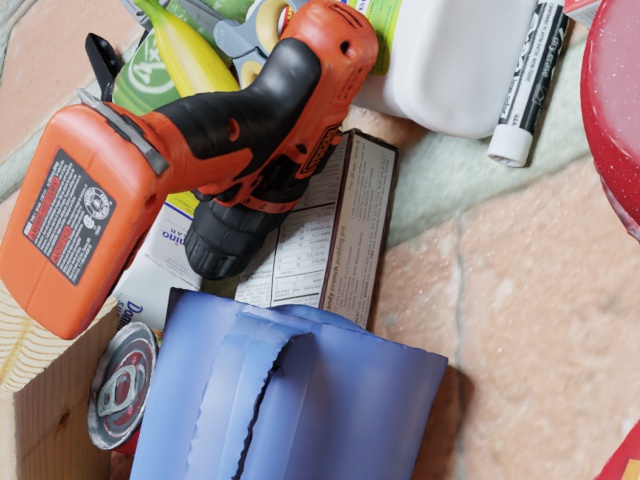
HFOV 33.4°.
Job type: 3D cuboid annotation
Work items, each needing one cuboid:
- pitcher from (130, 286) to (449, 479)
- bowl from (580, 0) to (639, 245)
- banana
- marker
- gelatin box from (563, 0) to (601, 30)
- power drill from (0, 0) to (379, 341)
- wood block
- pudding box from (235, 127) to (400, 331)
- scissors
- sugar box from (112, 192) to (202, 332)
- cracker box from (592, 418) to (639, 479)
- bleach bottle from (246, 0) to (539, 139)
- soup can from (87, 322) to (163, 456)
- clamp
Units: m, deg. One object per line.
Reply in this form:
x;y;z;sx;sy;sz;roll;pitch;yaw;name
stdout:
-0.036;0.146;0.475;0.145;0.149;0.243;5;79;56;pitcher
0.150;-0.063;0.381;0.162;0.055;0.162;-13;73;48;bowl
-0.068;-0.076;0.703;0.037;0.069;0.198;-40;66;25;banana
0.108;-0.095;0.518;0.020;0.020;0.121;11;81;56;marker
0.153;-0.139;0.470;0.089;0.030;0.073;-14;60;48;gelatin box
-0.063;-0.024;0.512;0.057;0.187;0.185;40;127;13;power drill
-0.181;0.117;0.624;0.090;0.090;0.206;-47;-25;-48;wood block
-0.004;0.001;0.605;0.090;0.039;0.113;-11;65;52;pudding box
-0.048;-0.138;0.655;0.202;0.016;0.096;60;141;37;scissors
-0.107;0.003;0.694;0.093;0.048;0.176;-49;16;26;sugar box
0.168;0.109;0.269;0.164;0.072;0.214;-59;35;15;cracker box
0.019;-0.121;0.623;0.251;0.068;0.102;19;94;60;bleach bottle
-0.065;0.091;0.580;0.069;0.102;0.068;-32;47;42;soup can
-0.152;-0.128;0.889;0.165;0.036;0.210;-32;50;40;clamp
